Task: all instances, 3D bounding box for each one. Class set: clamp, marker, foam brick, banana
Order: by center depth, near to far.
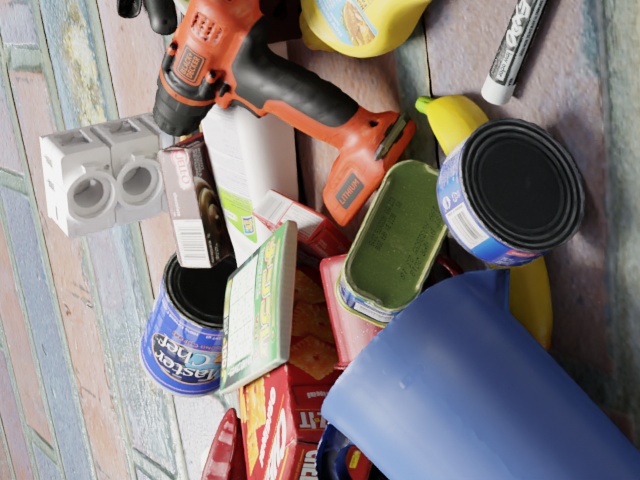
[{"bbox_3d":[0.123,-0.133,0.634,0.020,0.020,0.121,52,144,31],"label":"marker"},{"bbox_3d":[0.115,-0.018,0.697,0.069,0.037,0.198,74,176,-80],"label":"banana"},{"bbox_3d":[-0.042,-0.186,0.819,0.051,0.078,0.053,47,141,39],"label":"foam brick"},{"bbox_3d":[-0.170,-0.298,1.000,0.165,0.036,0.210,-157,62,-65],"label":"clamp"}]

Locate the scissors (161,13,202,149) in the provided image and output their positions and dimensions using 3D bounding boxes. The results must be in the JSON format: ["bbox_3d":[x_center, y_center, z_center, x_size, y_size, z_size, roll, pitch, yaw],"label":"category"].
[{"bbox_3d":[-0.130,-0.154,0.988,0.016,0.096,0.202,0,112,18],"label":"scissors"}]

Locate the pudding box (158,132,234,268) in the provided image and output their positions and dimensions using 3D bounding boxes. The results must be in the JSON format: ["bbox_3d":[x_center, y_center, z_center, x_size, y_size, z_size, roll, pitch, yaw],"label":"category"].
[{"bbox_3d":[-0.102,-0.041,0.981,0.039,0.089,0.113,1,109,25],"label":"pudding box"}]

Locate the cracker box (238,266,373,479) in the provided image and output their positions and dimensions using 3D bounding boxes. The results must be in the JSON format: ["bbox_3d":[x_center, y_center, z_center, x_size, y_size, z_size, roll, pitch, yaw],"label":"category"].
[{"bbox_3d":[-0.019,0.147,0.873,0.214,0.072,0.164,-103,21,-54],"label":"cracker box"}]

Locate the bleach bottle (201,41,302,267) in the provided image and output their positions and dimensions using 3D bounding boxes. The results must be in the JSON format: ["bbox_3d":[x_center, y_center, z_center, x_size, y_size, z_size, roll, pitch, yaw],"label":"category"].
[{"bbox_3d":[-0.060,-0.057,0.934,0.103,0.068,0.251,30,133,52],"label":"bleach bottle"}]

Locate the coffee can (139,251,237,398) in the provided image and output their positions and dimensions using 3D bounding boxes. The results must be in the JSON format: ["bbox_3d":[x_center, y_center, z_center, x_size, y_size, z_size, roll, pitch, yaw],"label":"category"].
[{"bbox_3d":[-0.118,0.080,1.061,0.103,0.102,0.140,58,147,23],"label":"coffee can"}]

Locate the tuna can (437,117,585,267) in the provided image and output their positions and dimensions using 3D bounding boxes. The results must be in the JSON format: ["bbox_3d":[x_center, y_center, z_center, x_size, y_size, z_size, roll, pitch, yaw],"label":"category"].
[{"bbox_3d":[0.113,-0.028,0.639,0.086,0.086,0.034,66,151,10],"label":"tuna can"}]

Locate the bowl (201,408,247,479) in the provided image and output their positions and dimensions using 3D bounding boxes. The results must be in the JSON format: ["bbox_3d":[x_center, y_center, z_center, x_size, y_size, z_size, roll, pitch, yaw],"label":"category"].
[{"bbox_3d":[-0.079,0.243,1.004,0.162,0.055,0.162,-163,90,-80],"label":"bowl"}]

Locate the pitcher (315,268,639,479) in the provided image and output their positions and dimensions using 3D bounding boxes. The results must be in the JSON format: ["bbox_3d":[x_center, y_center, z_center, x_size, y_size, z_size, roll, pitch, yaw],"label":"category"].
[{"bbox_3d":[0.119,0.150,0.646,0.243,0.144,0.149,46,150,17],"label":"pitcher"}]

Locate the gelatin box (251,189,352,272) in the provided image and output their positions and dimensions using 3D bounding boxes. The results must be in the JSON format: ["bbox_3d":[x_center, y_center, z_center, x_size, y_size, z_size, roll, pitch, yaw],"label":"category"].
[{"bbox_3d":[-0.006,0.001,0.869,0.073,0.030,0.089,45,170,-38],"label":"gelatin box"}]

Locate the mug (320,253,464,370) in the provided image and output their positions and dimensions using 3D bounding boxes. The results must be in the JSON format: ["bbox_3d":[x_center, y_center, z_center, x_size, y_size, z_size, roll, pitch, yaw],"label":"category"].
[{"bbox_3d":[0.056,0.043,0.780,0.117,0.093,0.081,-13,89,37],"label":"mug"}]

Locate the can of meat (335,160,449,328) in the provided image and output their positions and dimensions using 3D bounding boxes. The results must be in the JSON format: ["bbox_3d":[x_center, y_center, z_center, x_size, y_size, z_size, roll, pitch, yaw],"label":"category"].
[{"bbox_3d":[0.051,0.003,0.704,0.057,0.102,0.084,25,171,4],"label":"can of meat"}]

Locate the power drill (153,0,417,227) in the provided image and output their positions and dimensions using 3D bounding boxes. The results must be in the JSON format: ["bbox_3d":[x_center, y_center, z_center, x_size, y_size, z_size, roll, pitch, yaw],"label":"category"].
[{"bbox_3d":[-0.035,-0.091,0.792,0.187,0.057,0.185,34,150,-3],"label":"power drill"}]

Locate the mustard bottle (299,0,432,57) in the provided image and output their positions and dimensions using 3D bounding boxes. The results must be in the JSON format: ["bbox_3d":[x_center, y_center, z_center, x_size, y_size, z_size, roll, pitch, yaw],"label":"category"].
[{"bbox_3d":[0.035,-0.178,0.716,0.096,0.058,0.192,63,149,5],"label":"mustard bottle"}]
